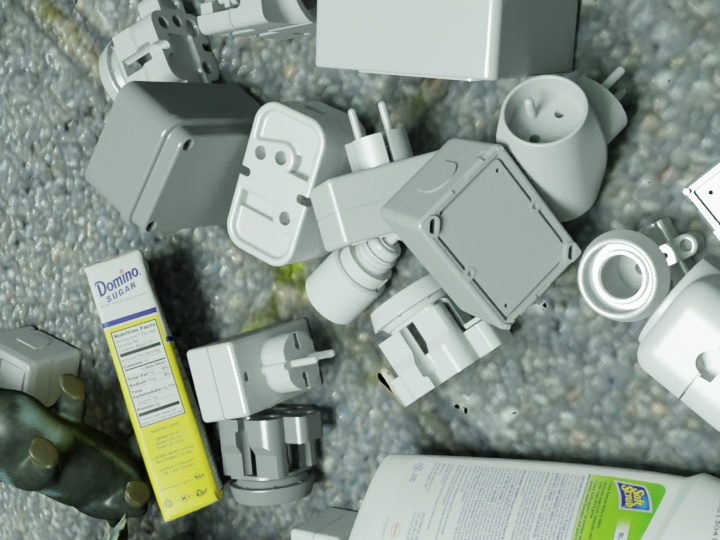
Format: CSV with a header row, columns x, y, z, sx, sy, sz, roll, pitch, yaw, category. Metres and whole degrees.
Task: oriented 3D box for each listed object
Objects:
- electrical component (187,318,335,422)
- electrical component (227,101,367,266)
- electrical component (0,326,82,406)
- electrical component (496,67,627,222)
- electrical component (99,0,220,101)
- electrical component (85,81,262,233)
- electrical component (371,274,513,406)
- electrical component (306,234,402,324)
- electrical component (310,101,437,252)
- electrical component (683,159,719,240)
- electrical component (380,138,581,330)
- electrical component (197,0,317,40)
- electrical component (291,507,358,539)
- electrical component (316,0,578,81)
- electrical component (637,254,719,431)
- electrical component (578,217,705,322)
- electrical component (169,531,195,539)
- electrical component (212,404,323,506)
x,y,z,sx,sy,sz,roll,pitch,yaw,category
-0.052,0.060,0.686,0.076,0.083,0.047,-13,91,33,electrical component
-0.036,-0.055,0.671,0.054,0.059,0.095,28,112,26,electrical component
-0.267,0.101,0.843,0.062,0.061,0.096,21,109,28,electrical component
0.114,-0.075,0.569,0.079,0.077,0.043,-45,60,-9,electrical component
-0.137,-0.138,0.723,0.057,0.058,0.078,-23,86,30,electrical component
-0.105,-0.071,0.680,0.057,0.113,0.078,41,117,23,electrical component
0.043,0.037,0.638,0.078,0.058,0.057,-38,81,31,electrical component
0.000,0.000,0.669,0.078,0.040,0.040,-45,74,30,electrical component
0.014,-0.059,0.619,0.047,0.083,0.075,166,88,-74,electrical component
0.216,-0.045,0.511,0.096,0.061,0.061,-43,75,30,electrical component
0.066,-0.017,0.579,0.096,0.061,0.061,48,171,-24,electrical component
-0.048,-0.167,0.641,0.056,0.089,0.050,-2,97,33,electrical component
0.001,0.206,0.700,0.076,0.047,0.083,2,99,32,electrical component
0.048,-0.133,0.575,0.109,0.109,0.056,11,107,31,electrical component
0.179,0.032,0.528,0.059,0.095,0.053,41,117,20,electrical component
0.144,0.001,0.568,0.066,0.055,0.048,-31,82,32,electrical component
-0.139,0.239,0.776,0.066,0.077,0.047,43,118,19,electrical component
-0.061,0.123,0.719,0.078,0.058,0.057,-3,94,33,electrical component
